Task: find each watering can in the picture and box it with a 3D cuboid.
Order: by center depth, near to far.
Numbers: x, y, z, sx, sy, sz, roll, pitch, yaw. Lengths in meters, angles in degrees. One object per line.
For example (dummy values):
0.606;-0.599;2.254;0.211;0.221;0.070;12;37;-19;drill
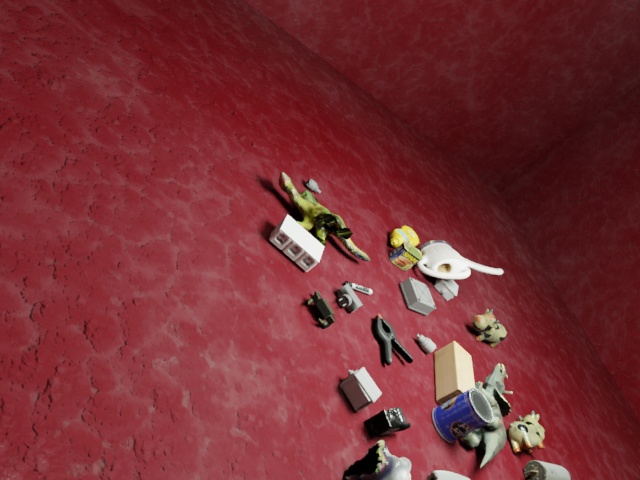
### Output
0.542;0.091;2.086;0.348;0.102;0.229;0;29;-15;watering can

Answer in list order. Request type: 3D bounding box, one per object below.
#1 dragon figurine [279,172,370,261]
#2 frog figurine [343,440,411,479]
0.005;-0.086;1.712;0.405;0.121;0.248;38;21;-36;dragon figurine
0.150;0.537;1.116;0.139;0.121;0.158;-44;103;-29;frog figurine
